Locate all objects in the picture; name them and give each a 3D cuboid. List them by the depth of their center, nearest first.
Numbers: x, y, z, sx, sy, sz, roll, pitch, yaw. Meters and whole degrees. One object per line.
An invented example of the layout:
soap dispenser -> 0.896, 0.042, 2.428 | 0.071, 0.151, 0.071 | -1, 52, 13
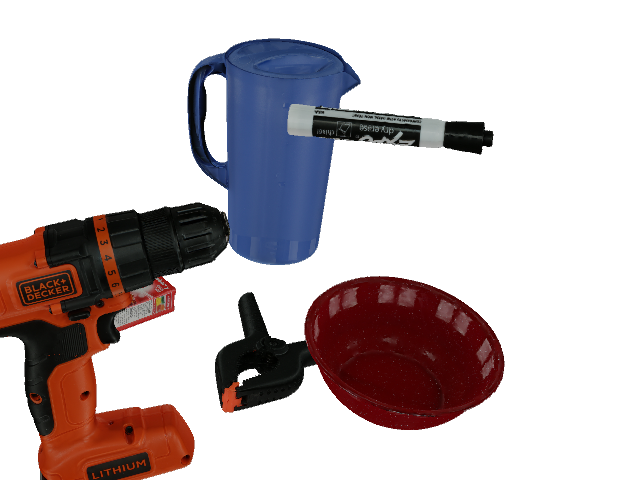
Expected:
marker -> 0.041, -0.066, 0.631 | 0.121, 0.020, 0.020 | 6, 1, 8
power drill -> -0.138, 0.071, 0.706 | 0.184, 0.187, 0.057 | -13, 27, -6
bowl -> 0.062, 0.100, 0.856 | 0.162, 0.055, 0.162 | 8, 35, -6
gelatin box -> -0.187, 0.044, 0.980 | 0.073, 0.030, 0.089 | -19, 40, -36
clamp -> -0.042, 0.125, 1.143 | 0.165, 0.036, 0.209 | 13, 26, 12
pitcher -> -0.058, -0.100, 1.213 | 0.144, 0.243, 0.149 | -21, 38, -40
